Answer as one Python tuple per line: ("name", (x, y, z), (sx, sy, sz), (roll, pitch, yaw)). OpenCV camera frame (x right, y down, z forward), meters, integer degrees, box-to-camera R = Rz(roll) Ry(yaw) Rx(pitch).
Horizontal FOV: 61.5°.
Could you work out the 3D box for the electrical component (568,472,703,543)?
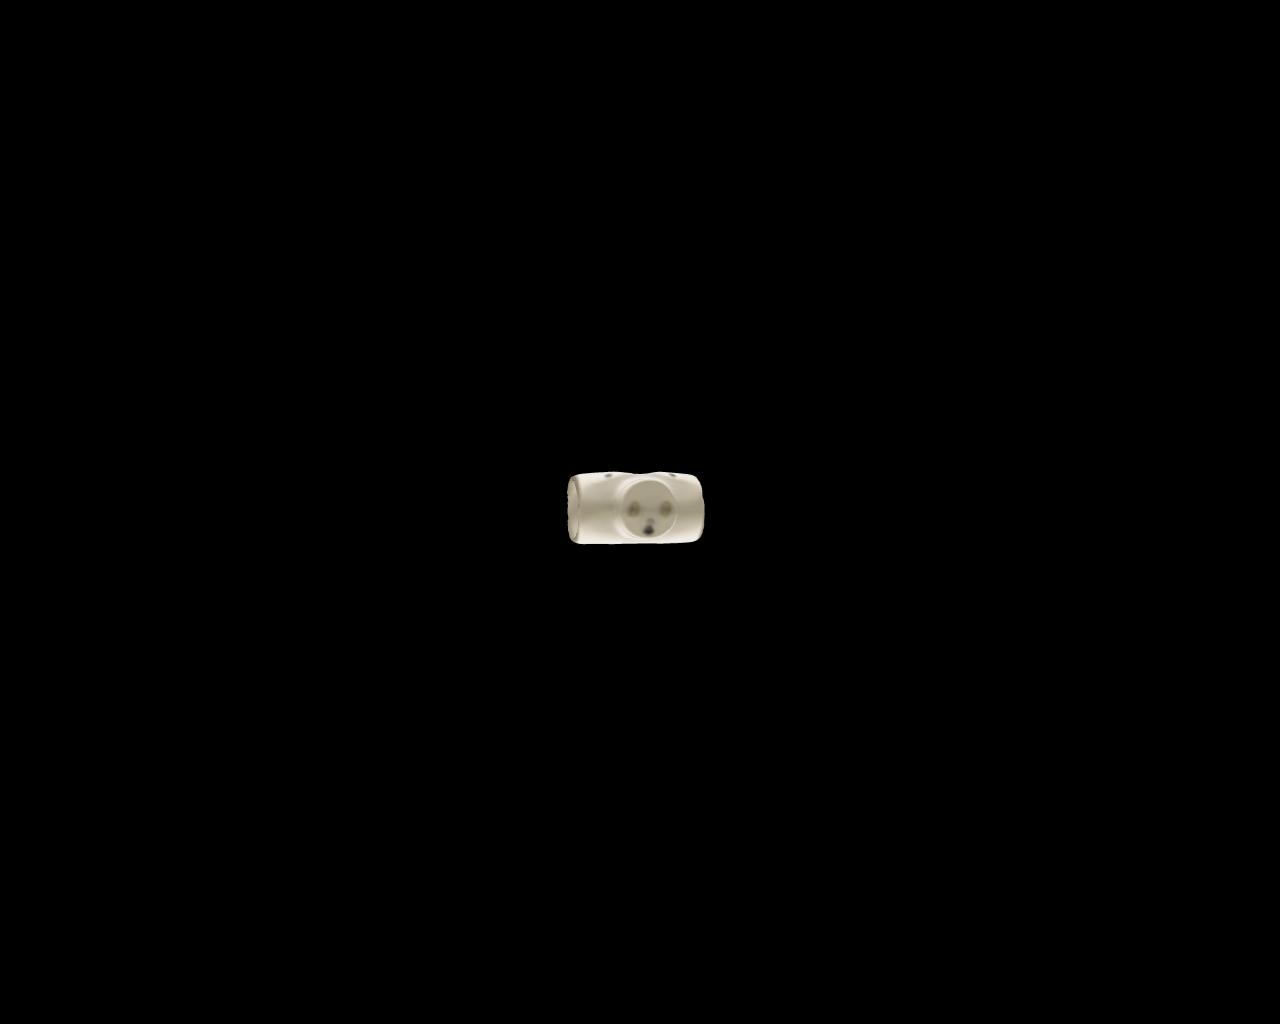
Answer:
("electrical component", (0.001, -0.003, 0.650), (0.077, 0.043, 0.079), (0, 0, -13))
